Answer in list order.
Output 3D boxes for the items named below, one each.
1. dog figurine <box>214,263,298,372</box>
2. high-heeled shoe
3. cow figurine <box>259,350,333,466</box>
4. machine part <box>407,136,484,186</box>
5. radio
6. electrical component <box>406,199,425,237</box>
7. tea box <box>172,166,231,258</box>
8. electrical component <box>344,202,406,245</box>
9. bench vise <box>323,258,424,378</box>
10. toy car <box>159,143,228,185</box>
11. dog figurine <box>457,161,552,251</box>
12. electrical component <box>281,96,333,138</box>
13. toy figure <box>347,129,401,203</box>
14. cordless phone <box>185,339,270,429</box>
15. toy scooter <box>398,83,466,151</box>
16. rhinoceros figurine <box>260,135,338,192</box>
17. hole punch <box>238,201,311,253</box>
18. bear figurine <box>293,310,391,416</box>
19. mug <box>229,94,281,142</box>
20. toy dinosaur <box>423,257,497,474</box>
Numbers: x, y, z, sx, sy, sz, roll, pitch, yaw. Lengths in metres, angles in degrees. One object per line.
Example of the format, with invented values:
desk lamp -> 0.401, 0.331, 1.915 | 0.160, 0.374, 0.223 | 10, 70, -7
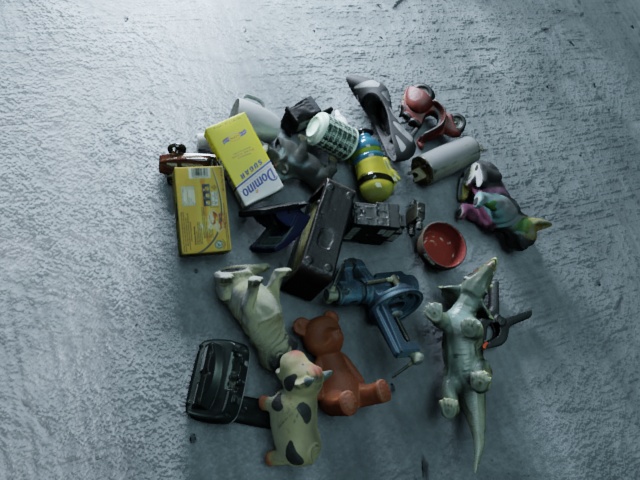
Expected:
dog figurine -> -0.128, 0.148, 1.017 | 0.121, 0.173, 0.190 | -11, 104, -38
high-heeled shoe -> 0.131, -0.285, 1.270 | 0.249, 0.086, 0.145 | 38, 52, 5
cow figurine -> -0.039, 0.290, 0.929 | 0.085, 0.127, 0.195 | 2, 80, -54
machine part -> 0.308, -0.195, 1.312 | 0.243, 0.079, 0.079 | -27, 79, -26
radio -> -0.002, -0.003, 1.091 | 0.073, 0.131, 0.229 | 21, 63, -12
electrical component -> 0.220, -0.057, 1.229 | 0.021, 0.063, 0.094 | 14, 63, -14
tea box -> -0.232, -0.054, 1.048 | 0.098, 0.068, 0.169 | -3, 85, -19
electrical component -> 0.114, -0.034, 1.155 | 0.134, 0.115, 0.058 | 5, 71, -18
bench vise -> 0.126, 0.142, 1.070 | 0.223, 0.129, 0.241 | 6, 45, -37
toy car -> -0.231, -0.155, 1.123 | 0.202, 0.053, 0.089 | 4, 70, -19
dog figurine -> 0.446, -0.077, 1.297 | 0.219, 0.108, 0.191 | 21, 60, -15
electrical component -> -0.029, -0.290, 1.237 | 0.119, 0.075, 0.048 | -33, 82, -24
toy figure -> 0.113, -0.168, 1.231 | 0.089, 0.082, 0.180 | -10, 73, -28
cordless phone -> -0.139, 0.263, 0.972 | 0.184, 0.089, 0.146 | 20, 62, -23
toy scooter -> 0.262, -0.300, 1.343 | 0.184, 0.075, 0.135 | 43, 80, 10
rhinoceros figurine -> -0.055, -0.166, 1.182 | 0.190, 0.073, 0.112 | 27, 72, -9
hole punch -> -0.087, -0.029, 1.080 | 0.116, 0.142, 0.092 | -18, 97, -33
bear figurine -> 0.034, 0.224, 1.012 | 0.120, 0.132, 0.196 | -3, 74, -35
mug -> -0.143, -0.266, 1.191 | 0.107, 0.081, 0.109 | 17, 57, -24
toy dinosaur -> 0.299, 0.239, 1.096 | 0.192, 0.131, 0.404 | 12, 77, -61
